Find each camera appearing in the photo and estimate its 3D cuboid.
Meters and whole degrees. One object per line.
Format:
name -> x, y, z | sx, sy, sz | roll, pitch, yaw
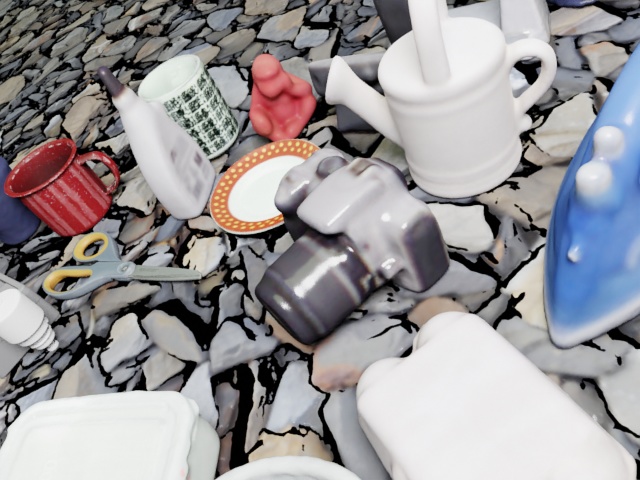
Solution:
camera -> 0.004, 0.002, 0.447 | 0.137, 0.101, 0.142 | -43, 45, -14

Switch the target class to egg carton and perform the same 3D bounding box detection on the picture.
egg carton -> 0.089, 0.112, 0.325 | 0.107, 0.070, 0.150 | -36, 44, -7

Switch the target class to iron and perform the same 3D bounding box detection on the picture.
iron -> 0.211, -0.064, 0.371 | 0.118, 0.142, 0.259 | 22, 63, 39

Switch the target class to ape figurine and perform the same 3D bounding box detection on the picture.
ape figurine -> -0.048, -0.160, 0.628 | 0.077, 0.092, 0.076 | -22, 44, 8

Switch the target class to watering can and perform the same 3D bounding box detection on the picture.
watering can -> 0.090, -0.131, 0.457 | 0.172, 0.195, 0.100 | -23, 44, 7

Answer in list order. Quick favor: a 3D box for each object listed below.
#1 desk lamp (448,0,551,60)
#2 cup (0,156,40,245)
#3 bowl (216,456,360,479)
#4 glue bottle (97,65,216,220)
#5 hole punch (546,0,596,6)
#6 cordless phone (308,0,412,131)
desk lamp -> 0.172, -0.282, 0.539 | 0.202, 0.214, 0.118 | -3, 50, 25
cup -> -0.401, -0.035, 0.693 | 0.117, 0.095, 0.091 | -17, 45, 13
bowl -> -0.016, 0.204, 0.290 | 0.167, 0.075, 0.167 | -14, 46, 15
glue bottle -> -0.166, -0.102, 0.577 | 0.037, 0.174, 0.078 | -7, 48, 22
hole punch -> 0.268, -0.317, 0.610 | 0.101, 0.091, 0.108 | -38, 44, -9
cordless phone -> 0.049, -0.200, 0.548 | 0.147, 0.186, 0.094 | 0, 51, 27
